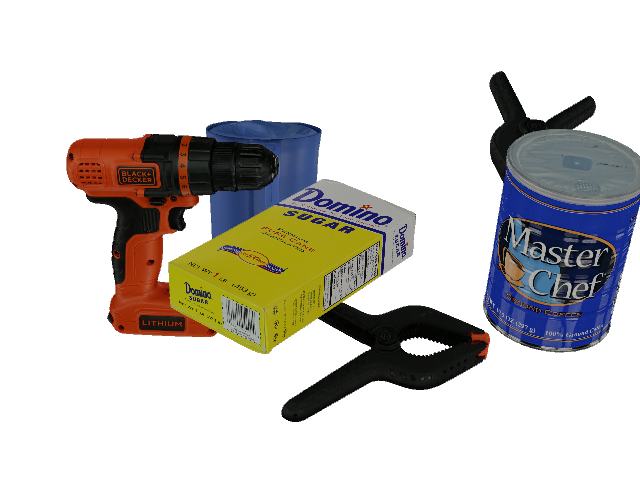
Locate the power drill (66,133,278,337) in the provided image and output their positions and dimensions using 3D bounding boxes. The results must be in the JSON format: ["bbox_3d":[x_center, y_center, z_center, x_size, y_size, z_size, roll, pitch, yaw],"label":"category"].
[{"bbox_3d":[-0.127,-0.006,0.956,0.184,0.188,0.057,2,26,6],"label":"power drill"}]

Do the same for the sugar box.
[{"bbox_3d":[-0.017,0.013,0.785,0.093,0.048,0.175,24,40,31],"label":"sugar box"}]

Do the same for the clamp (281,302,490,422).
[{"bbox_3d":[0.057,0.111,1.030,0.210,0.164,0.036,4,-43,3],"label":"clamp"}]

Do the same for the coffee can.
[{"bbox_3d":[0.185,0.000,0.820,0.103,0.140,0.103,2,34,-2],"label":"coffee can"}]

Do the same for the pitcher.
[{"bbox_3d":[-0.068,-0.016,1.247,0.145,0.243,0.148,14,20,39],"label":"pitcher"}]

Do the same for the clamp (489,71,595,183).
[{"bbox_3d":[0.221,-0.121,1.165,0.120,0.039,0.171,20,49,18],"label":"clamp"}]
